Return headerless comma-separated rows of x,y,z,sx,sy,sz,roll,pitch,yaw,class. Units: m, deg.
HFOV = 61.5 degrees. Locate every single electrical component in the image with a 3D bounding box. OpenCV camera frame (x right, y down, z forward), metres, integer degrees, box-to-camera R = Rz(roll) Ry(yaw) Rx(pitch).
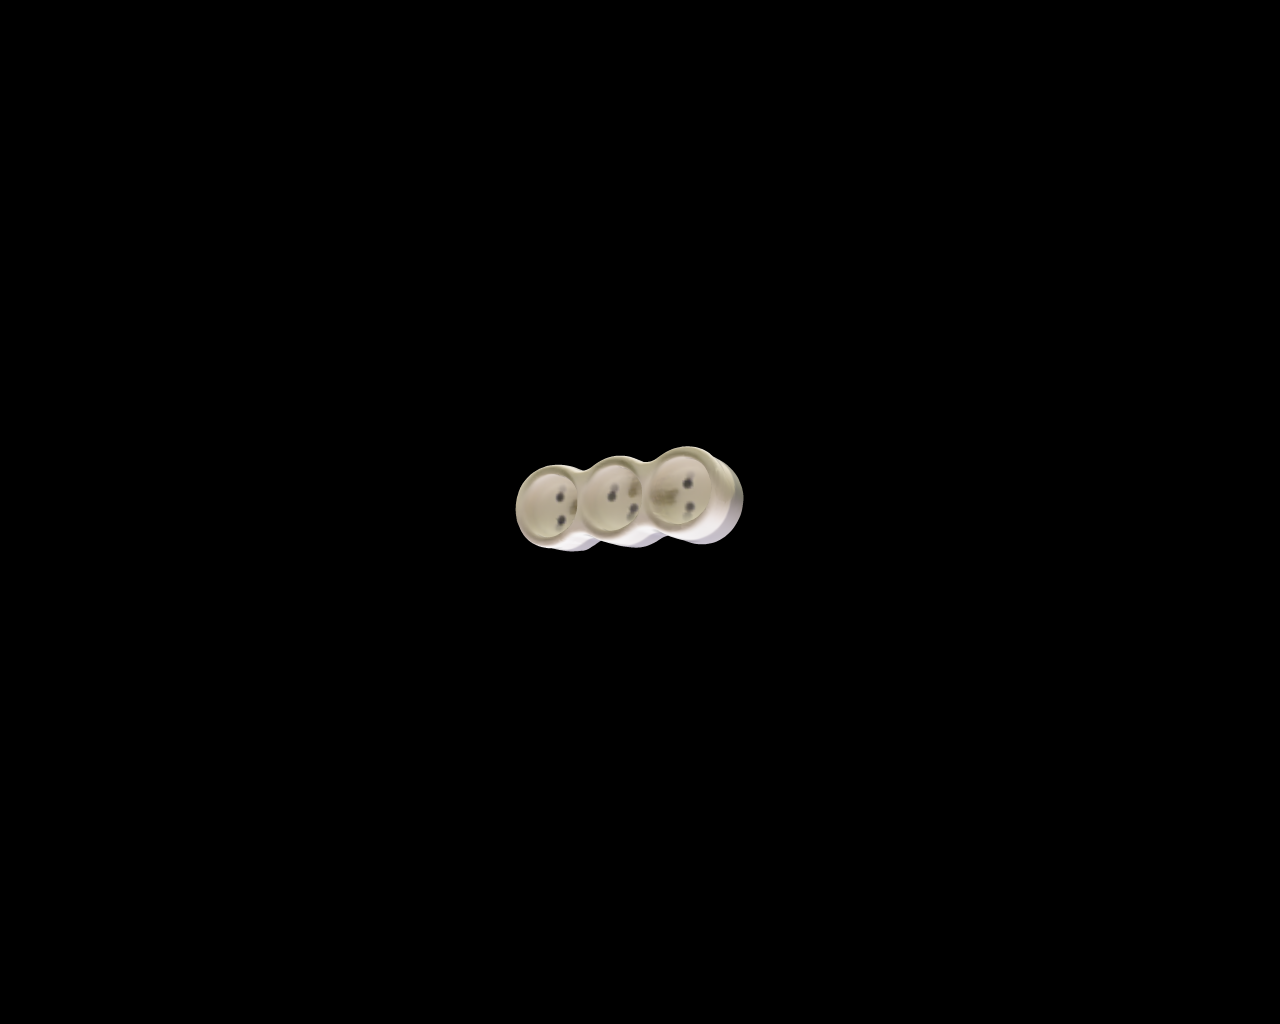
0.001,-0.003,0.650,0.138,0.052,0.074,-5,-11,28,electrical component
